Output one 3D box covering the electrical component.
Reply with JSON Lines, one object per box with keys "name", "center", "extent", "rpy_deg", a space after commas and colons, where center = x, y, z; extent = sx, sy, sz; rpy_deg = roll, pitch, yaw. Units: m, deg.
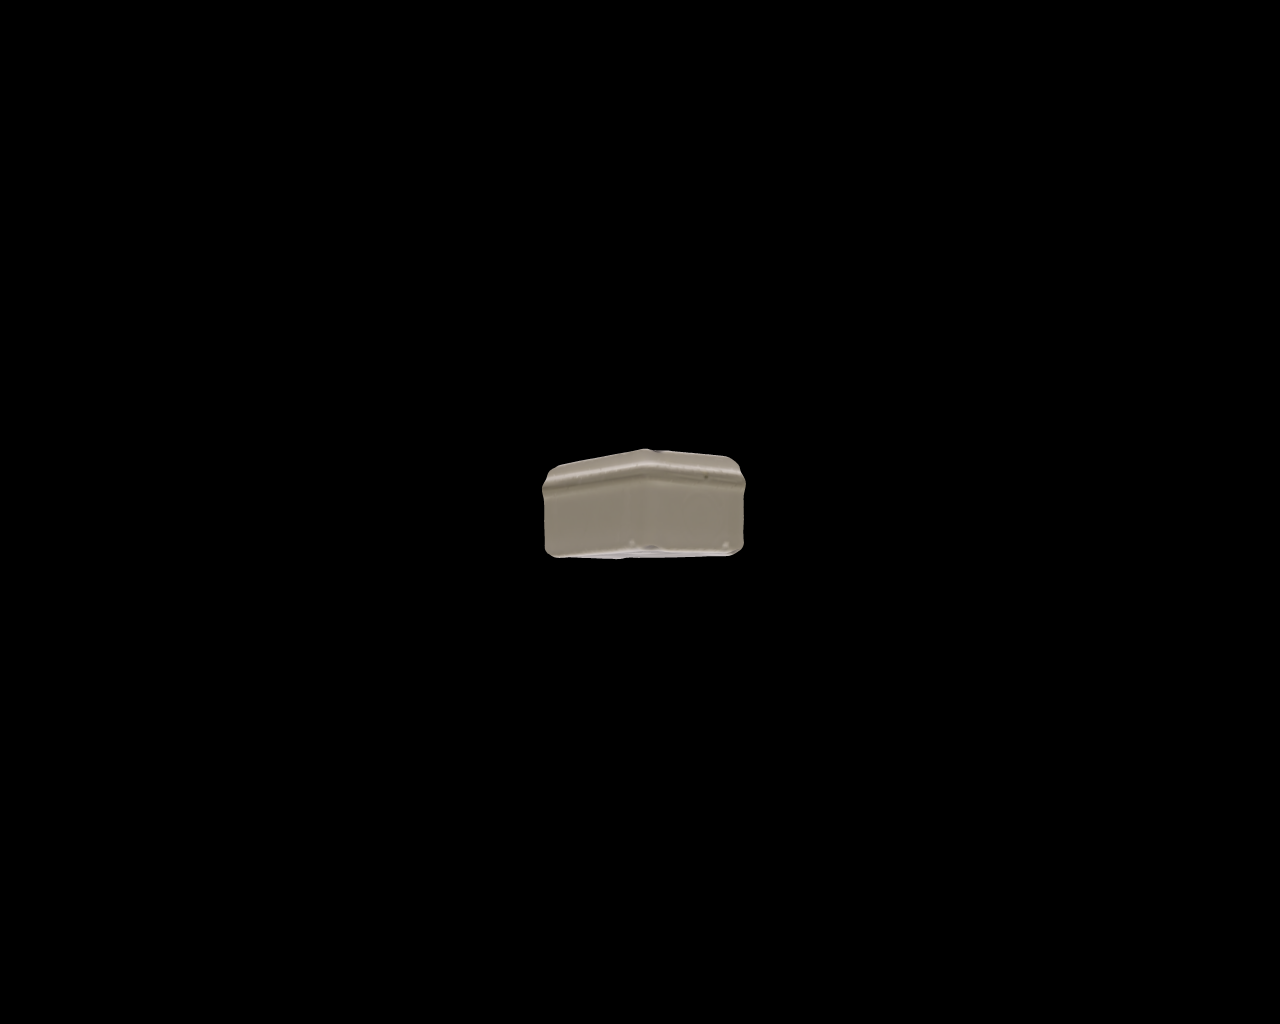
{"name": "electrical component", "center": [0.001, -0.003, 0.650], "extent": [0.078, 0.057, 0.113], "rpy_deg": [4, -6, -39]}
